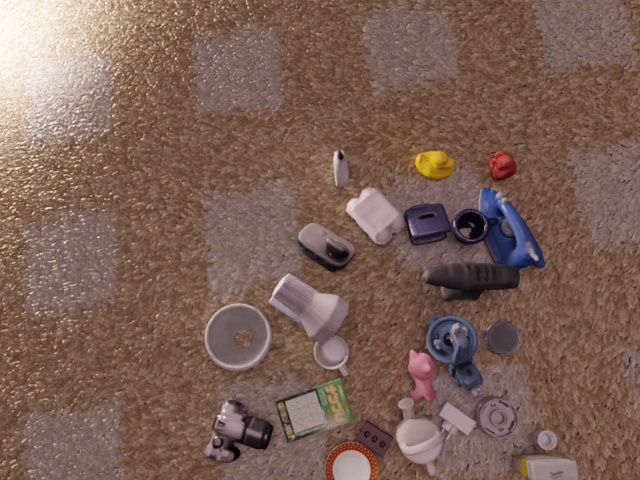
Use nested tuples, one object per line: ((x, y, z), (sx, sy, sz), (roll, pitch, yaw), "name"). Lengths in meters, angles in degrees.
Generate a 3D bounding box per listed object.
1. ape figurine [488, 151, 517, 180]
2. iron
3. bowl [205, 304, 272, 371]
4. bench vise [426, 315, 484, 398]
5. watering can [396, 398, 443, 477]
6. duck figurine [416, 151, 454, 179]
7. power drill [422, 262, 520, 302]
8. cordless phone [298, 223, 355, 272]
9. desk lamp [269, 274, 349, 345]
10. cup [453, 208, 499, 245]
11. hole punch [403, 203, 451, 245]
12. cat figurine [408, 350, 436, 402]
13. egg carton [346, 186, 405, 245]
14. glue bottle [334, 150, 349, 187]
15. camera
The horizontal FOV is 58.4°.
((0.484, -0.200, 1.509), (0.076, 0.092, 0.078), (26, 80, 9), "ape figurine")
((0.478, -0.039, 1.447), (0.118, 0.141, 0.258), (-23, 77, -2), "iron")
((-0.201, 0.248, 1.450), (0.167, 0.075, 0.167), (-1, 77, 3), "bowl")
((0.339, 0.261, 1.345), (0.121, 0.220, 0.207), (-42, 78, -7), "bench vise")
((0.226, 0.455, 1.319), (0.101, 0.194, 0.172), (-42, 78, -6), "watering can")
((0.308, -0.210, 1.523), (0.104, 0.086, 0.077), (16, 78, 7), "duck figurine")
((0.353, 0.101, 1.387), (0.229, 0.208, 0.075), (-3, 77, 2), "power drill")
((0.013, 0.005, 1.438), (0.147, 0.185, 0.094), (30, 80, 9), "cordless phone")
((-0.033, 0.161, 1.390), (0.203, 0.213, 0.118), (32, 81, 10), "desk lamp")
((0.393, -0.029, 1.473), (0.117, 0.095, 0.091), (-15, 77, 0), "cup")
((0.275, -0.047, 1.485), (0.108, 0.091, 0.101), (-12, 77, 0), "hole punch")
((0.250, 0.329, 1.386), (0.067, 0.118, 0.128), (-7, 77, 2), "cat figurine")
((0.148, -0.065, 1.506), (0.107, 0.069, 0.150), (-42, 78, -6), "egg carton")
((0.054, -0.197, 1.488), (0.037, 0.173, 0.078), (-7, 77, 2), "glue bottle")
((-0.191, 0.475, 1.384), (0.136, 0.101, 0.143), (17, 78, 7), "camera")
